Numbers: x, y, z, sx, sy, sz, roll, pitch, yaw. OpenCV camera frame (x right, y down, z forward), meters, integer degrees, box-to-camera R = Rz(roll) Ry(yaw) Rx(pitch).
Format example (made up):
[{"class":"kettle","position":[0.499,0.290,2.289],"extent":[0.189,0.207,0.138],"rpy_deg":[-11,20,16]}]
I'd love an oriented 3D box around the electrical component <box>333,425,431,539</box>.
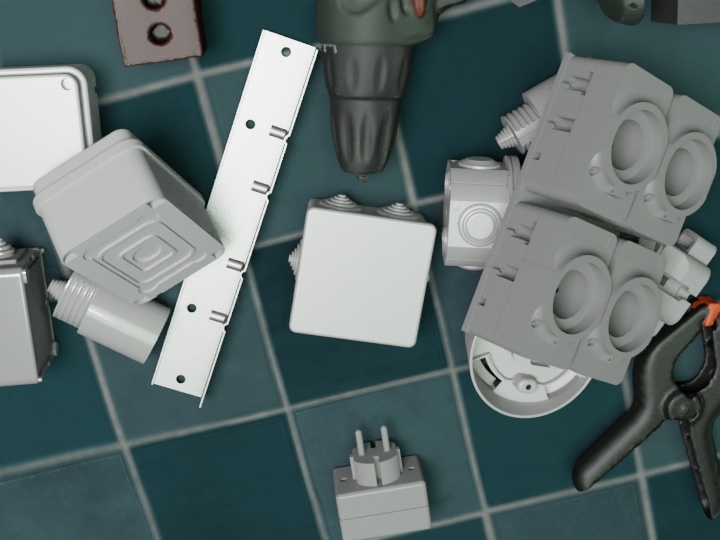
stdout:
[{"class":"electrical component","position":[0.013,0.151,0.792],"extent":[0.066,0.047,0.076],"rpy_deg":[-9,106,-2]}]

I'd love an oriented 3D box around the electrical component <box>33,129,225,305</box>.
[{"class":"electrical component","position":[-0.147,-0.032,0.693],"extent":[0.078,0.113,0.057],"rpy_deg":[-31,67,5]}]

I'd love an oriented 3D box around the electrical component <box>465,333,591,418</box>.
[{"class":"electrical component","position":[0.122,0.052,0.764],"extent":[0.099,0.064,0.099],"rpy_deg":[-1,105,-4]}]

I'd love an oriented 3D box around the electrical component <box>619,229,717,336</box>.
[{"class":"electrical component","position":[0.203,0.000,0.759],"extent":[0.057,0.058,0.078],"rpy_deg":[30,102,-14]}]

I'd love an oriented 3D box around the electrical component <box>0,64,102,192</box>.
[{"class":"electrical component","position":[-0.230,-0.092,0.701],"extent":[0.113,0.057,0.078],"rpy_deg":[-3,106,-3]}]

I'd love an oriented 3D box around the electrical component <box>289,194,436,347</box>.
[{"class":"electrical component","position":[0.000,0.000,0.748],"extent":[0.100,0.048,0.099],"rpy_deg":[8,105,-6]}]

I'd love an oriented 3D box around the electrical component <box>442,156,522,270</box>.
[{"class":"electrical component","position":[0.083,-0.038,0.729],"extent":[0.051,0.080,0.080],"rpy_deg":[3,105,1]}]

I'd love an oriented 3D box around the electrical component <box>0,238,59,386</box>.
[{"class":"electrical component","position":[-0.247,0.026,0.730],"extent":[0.061,0.061,0.096],"rpy_deg":[-4,106,-3]}]

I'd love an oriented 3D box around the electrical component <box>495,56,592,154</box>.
[{"class":"electrical component","position":[0.130,-0.106,0.731],"extent":[0.081,0.043,0.043],"rpy_deg":[-29,105,4]}]

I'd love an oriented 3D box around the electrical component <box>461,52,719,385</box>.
[{"class":"electrical component","position":[0.152,-0.029,0.685],"extent":[0.105,0.060,0.186],"rpy_deg":[18,93,-38]}]

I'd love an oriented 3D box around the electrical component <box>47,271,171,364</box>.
[{"class":"electrical component","position":[-0.178,0.028,0.746],"extent":[0.081,0.043,0.043],"rpy_deg":[27,102,-11]}]

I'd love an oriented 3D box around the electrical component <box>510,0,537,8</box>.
[{"class":"electrical component","position":[0.115,-0.229,0.599],"extent":[0.062,0.089,0.150],"rpy_deg":[35,99,-6]}]
